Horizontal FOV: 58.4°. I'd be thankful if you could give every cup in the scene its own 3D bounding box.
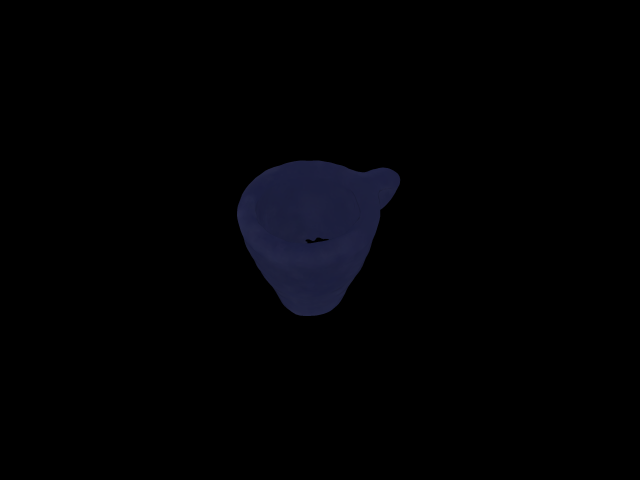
[{"bbox_3d":[0.004,0.001,0.400,0.118,0.095,0.091,-27,53,-22],"label":"cup"}]
